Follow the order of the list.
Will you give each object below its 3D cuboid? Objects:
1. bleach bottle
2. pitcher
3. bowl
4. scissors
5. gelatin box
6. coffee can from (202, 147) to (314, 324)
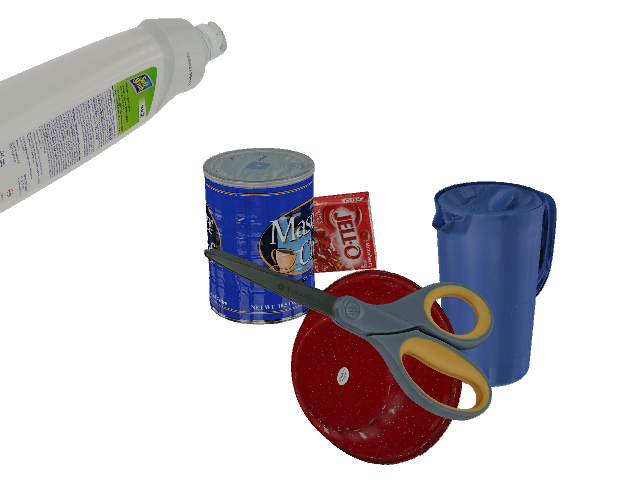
[{"bbox_3d":[-0.184,-0.110,0.862,0.250,0.068,0.103,-32,-25,-26],"label":"bleach bottle"},{"bbox_3d":[0.218,0.052,1.337,0.149,0.243,0.145,1,21,11],"label":"pitcher"},{"bbox_3d":[0.031,0.105,0.865,0.162,0.162,0.055,0,1,35],"label":"bowl"},{"bbox_3d":[0.032,0.034,0.666,0.201,0.096,0.016,38,-31,-8],"label":"scissors"},{"bbox_3d":[0.023,-0.009,1.212,0.073,0.089,0.030,-5,29,7],"label":"gelatin box"},{"bbox_3d":[-0.056,-0.006,1.005,0.103,0.140,0.103,0,22,0],"label":"coffee can"}]
